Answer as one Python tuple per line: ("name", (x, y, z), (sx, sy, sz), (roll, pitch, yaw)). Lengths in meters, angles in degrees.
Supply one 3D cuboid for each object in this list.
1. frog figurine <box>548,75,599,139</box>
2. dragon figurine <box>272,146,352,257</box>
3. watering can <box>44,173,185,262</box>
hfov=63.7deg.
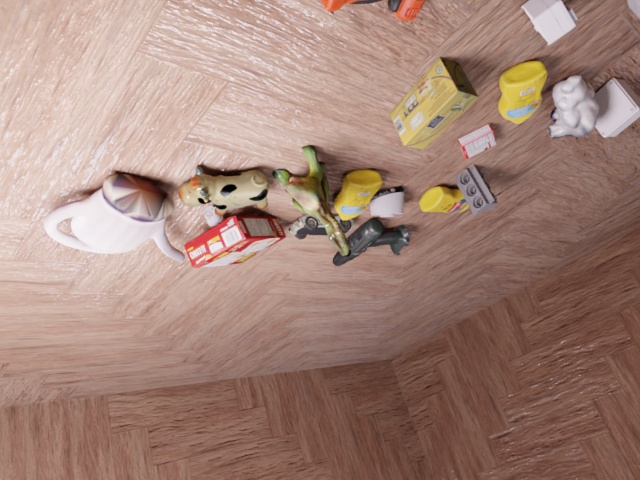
("frog figurine", (0.616, -0.329, 1.236), (0.139, 0.124, 0.156), (-46, 154, -24))
("dragon figurine", (0.004, -0.060, 1.188), (0.122, 0.247, 0.404), (-28, 152, 8))
("watering can", (-0.392, -0.033, 1.104), (0.221, 0.106, 0.346), (-37, 149, 30))
